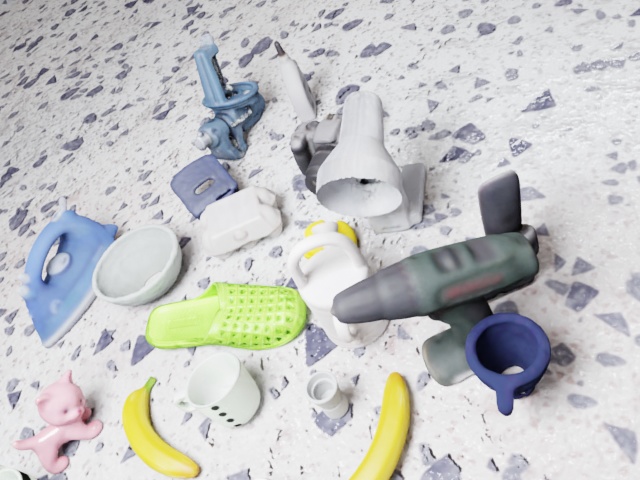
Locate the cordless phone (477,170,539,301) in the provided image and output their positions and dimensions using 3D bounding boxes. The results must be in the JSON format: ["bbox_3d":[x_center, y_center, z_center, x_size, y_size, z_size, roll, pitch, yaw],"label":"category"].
[{"bbox_3d":[0.203,-0.007,0.741,0.147,0.185,0.094,-28,45,2],"label":"cordless phone"}]

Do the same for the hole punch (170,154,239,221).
[{"bbox_3d":[-0.210,-0.094,1.080,0.109,0.091,0.100,-39,46,-9],"label":"hole punch"}]

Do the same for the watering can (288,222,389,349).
[{"bbox_3d":[0.019,0.052,0.772,0.101,0.195,0.172,-34,46,-4],"label":"watering can"}]

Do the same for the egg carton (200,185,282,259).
[{"bbox_3d":[-0.139,-0.030,1.006,0.150,0.070,0.107,-24,46,5],"label":"egg carton"}]

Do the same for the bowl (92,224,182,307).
[{"bbox_3d":[-0.308,0.056,1.010,0.167,0.075,0.167,-13,48,15],"label":"bowl"}]

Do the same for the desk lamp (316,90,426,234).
[{"bbox_3d":[0.079,-0.101,0.861,0.117,0.214,0.203,-6,50,22],"label":"desk lamp"}]

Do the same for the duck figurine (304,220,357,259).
[{"bbox_3d":[0.008,0.003,0.895,0.077,0.086,0.105,19,62,36],"label":"duck figurine"}]

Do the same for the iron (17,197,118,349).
[{"bbox_3d":[-0.480,0.052,1.049,0.118,0.142,0.258,-3,51,24],"label":"iron"}]

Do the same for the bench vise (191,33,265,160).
[{"bbox_3d":[-0.193,-0.282,1.142,0.121,0.220,0.207,-10,49,18],"label":"bench vise"}]

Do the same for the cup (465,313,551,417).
[{"bbox_3d":[0.219,0.156,0.657,0.091,0.095,0.118,-4,51,23],"label":"cup"}]

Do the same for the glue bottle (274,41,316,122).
[{"bbox_3d":[-0.053,-0.323,1.143,0.037,0.174,0.078,-14,47,15],"label":"glue bottle"}]

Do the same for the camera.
[{"bbox_3d":[0.005,-0.151,1.018,0.142,0.101,0.137,4,54,28],"label":"camera"}]

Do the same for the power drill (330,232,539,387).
[{"bbox_3d":[0.146,0.086,0.672,0.229,0.209,0.075,-26,46,3],"label":"power drill"}]

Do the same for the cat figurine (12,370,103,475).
[{"bbox_3d":[-0.389,0.262,0.841,0.067,0.118,0.128,26,67,39],"label":"cat figurine"}]
